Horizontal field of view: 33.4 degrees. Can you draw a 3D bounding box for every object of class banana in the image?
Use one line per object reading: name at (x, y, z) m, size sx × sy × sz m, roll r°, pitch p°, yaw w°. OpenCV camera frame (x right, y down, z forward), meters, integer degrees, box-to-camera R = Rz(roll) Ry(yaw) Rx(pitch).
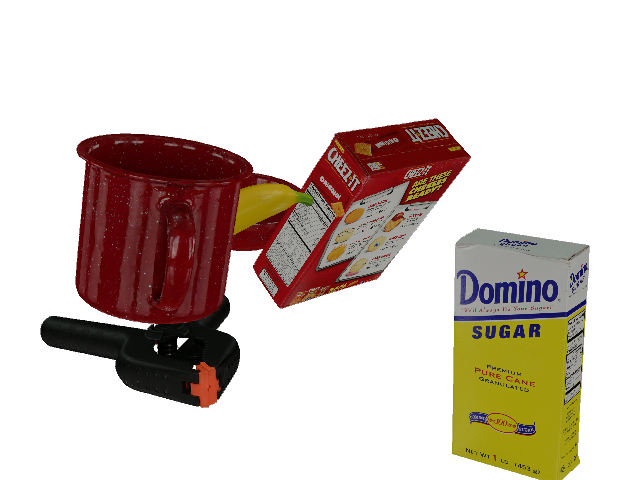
banana at (-0.100, -0.002, 1.023) m, size 0.198 × 0.069 × 0.037 m, roll -31°, pitch 40°, yaw 2°

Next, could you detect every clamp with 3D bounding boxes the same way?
clamp at (-0.113, 0.082, 0.847) m, size 0.164 × 0.036 × 0.210 m, roll -11°, pitch 16°, yaw -30°

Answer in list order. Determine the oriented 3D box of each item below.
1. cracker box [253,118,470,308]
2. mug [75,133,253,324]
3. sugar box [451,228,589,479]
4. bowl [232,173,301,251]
cracker box at (0.040, -0.031, 1.163) m, size 0.163 × 0.072 × 0.214 m, roll -14°, pitch -32°, yaw -43°
mug at (-0.084, -0.002, 0.563) m, size 0.093 × 0.081 × 0.117 m, roll 3°, pitch 19°, yaw -21°
sugar box at (0.147, 0.085, 0.798) m, size 0.093 × 0.176 × 0.048 m, roll 9°, pitch 21°, yaw 35°
bowl at (-0.097, -0.031, 1.319) m, size 0.162 × 0.055 × 0.162 m, roll 5°, pitch 25°, yaw -2°
